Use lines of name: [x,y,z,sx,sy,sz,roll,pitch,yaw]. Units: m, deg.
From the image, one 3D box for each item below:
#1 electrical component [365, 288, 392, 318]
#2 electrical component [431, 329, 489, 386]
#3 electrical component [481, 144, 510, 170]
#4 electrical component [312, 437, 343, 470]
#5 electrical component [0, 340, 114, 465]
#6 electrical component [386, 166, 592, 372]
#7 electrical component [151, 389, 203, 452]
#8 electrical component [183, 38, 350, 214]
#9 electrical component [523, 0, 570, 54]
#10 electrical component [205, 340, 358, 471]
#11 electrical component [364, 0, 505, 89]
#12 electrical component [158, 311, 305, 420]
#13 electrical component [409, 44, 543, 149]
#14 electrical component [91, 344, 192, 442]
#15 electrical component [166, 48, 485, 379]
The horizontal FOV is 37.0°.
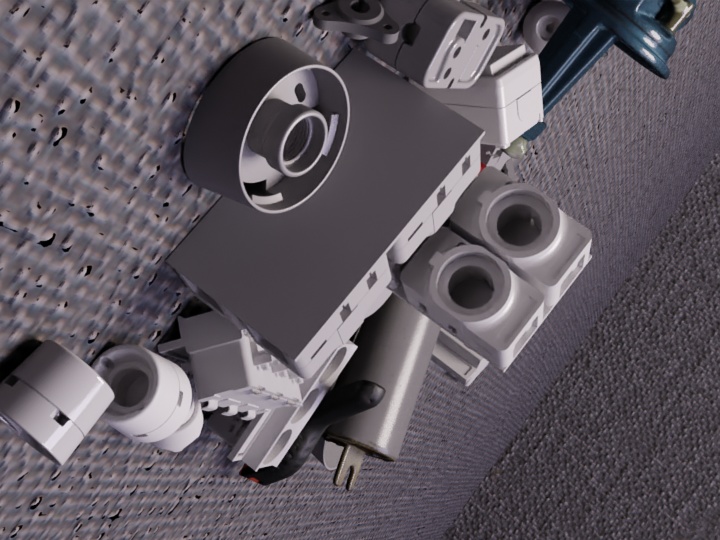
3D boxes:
electrical component: [0.000,0.000,0.891,0.080,0.051,0.080,-47,161,-22]
electrical component: [0.077,0.056,1.074,0.079,0.121,0.063,-43,162,-31]
electrical component: [0.108,-0.117,0.952,0.056,0.050,0.089,-23,145,-58]
electrical component: [-0.025,0.137,1.056,0.099,0.064,0.099,-47,160,-22]
electrical component: [-0.169,0.071,0.589,0.047,0.055,0.055,-51,162,-22]
electrical component: [0.057,-0.030,0.760,0.105,0.186,0.060,-51,162,-10]
electrical component: [-0.132,0.095,0.744,0.043,0.043,0.062,-45,158,-28]
electrical component: [-0.055,-0.083,0.621,0.099,0.064,0.099,-36,141,-35]
electrical component: [0.173,-0.215,0.954,0.048,0.048,0.062,-62,170,22]
electrical component: [-0.066,0.093,0.873,0.121,0.063,0.079,-56,162,6]
electrical component: [0.047,-0.157,0.710,0.095,0.059,0.053,-18,140,-62]
electrical component: [-0.081,0.068,0.767,0.079,0.063,0.121,-15,165,10]
electrical component: [0.081,-0.135,0.809,0.062,0.096,0.061,-37,128,-43]
electrical component: [-0.139,0.076,0.673,0.055,0.055,0.047,-52,158,-9]
electrical component: [-0.018,-0.035,0.692,0.186,0.105,0.060,-50,162,-13]
